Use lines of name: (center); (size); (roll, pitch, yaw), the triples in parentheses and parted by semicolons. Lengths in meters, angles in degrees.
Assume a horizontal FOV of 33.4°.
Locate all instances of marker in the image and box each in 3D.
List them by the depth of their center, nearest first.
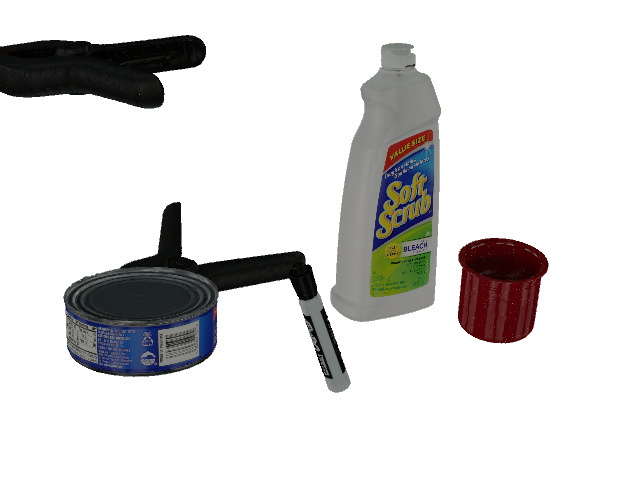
marker: (-0.001, 0.068, 0.829); (0.020, 0.121, 0.020); (-13, 31, 8)

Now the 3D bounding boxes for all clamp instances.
clamp: (-0.172, -0.132, 0.801); (0.172, 0.039, 0.120); (9, 22, 17)
clamp: (-0.137, 0.029, 1.009); (0.165, 0.036, 0.209); (25, 37, 29)

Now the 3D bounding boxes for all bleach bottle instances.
bleach bottle: (0.062, -0.055, 0.991); (0.102, 0.251, 0.068); (-10, 23, -24)

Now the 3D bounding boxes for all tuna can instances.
tuna can: (-0.100, 0.045, 0.602); (0.086, 0.034, 0.086); (1, 18, -1)

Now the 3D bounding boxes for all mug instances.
mug: (0.186, 0.049, 1.136); (0.093, 0.081, 0.117); (-4, 30, -10)
